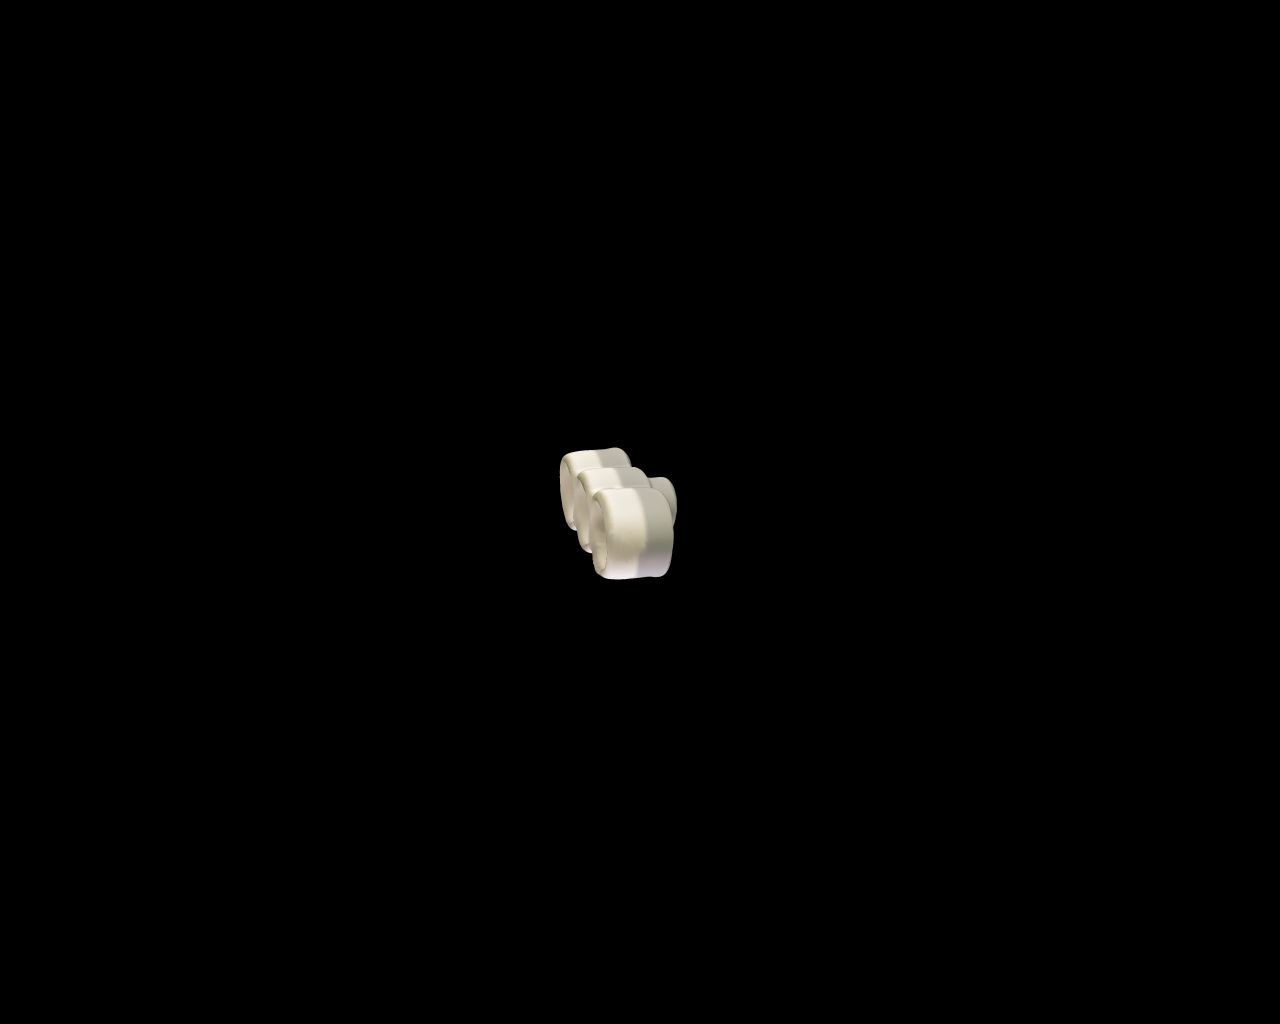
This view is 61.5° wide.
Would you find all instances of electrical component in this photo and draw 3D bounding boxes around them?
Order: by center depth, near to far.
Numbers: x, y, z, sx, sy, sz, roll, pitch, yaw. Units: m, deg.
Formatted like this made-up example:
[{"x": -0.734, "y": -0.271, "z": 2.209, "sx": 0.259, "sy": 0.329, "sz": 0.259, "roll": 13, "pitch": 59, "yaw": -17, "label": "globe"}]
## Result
[{"x": 0.001, "y": -0.003, "z": 0.650, "sx": 0.074, "sy": 0.052, "sz": 0.138, "roll": -5, "pitch": 19, "yaw": -15, "label": "electrical component"}]
